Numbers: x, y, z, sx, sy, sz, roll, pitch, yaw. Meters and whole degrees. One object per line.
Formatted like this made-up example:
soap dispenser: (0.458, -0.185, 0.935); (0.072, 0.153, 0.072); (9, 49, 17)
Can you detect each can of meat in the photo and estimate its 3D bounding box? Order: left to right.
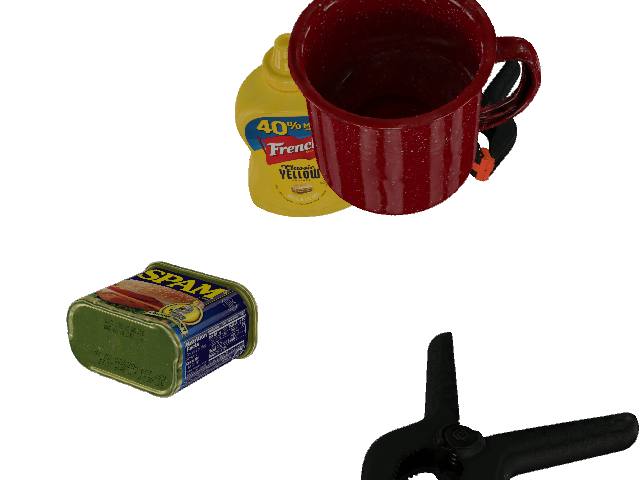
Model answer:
can of meat: (-0.108, 0.059, 0.722); (0.102, 0.057, 0.083); (14, 23, 30)

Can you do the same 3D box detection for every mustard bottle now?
mustard bottle: (-0.018, -0.093, 0.855); (0.096, 0.058, 0.191); (0, -33, 5)

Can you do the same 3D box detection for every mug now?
mug: (0.047, -0.068, 0.507); (0.117, 0.093, 0.081); (-12, -32, -2)

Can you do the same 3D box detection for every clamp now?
clamp: (0.087, 0.136, 0.712); (0.209, 0.036, 0.165); (-27, 39, -35)
clamp: (0.137, -0.129, 1.039); (0.120, 0.039, 0.171); (4, 45, 4)
